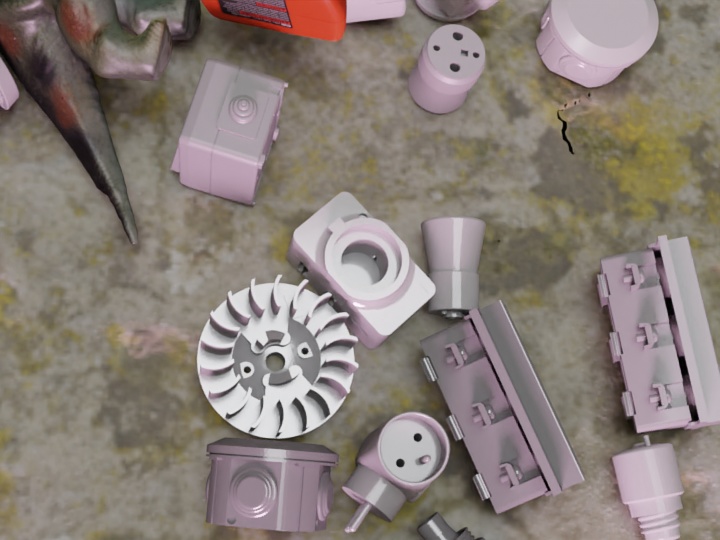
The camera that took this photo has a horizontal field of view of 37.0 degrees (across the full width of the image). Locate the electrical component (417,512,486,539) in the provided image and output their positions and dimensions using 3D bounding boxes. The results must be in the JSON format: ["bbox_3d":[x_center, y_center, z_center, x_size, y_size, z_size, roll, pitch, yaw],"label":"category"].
[{"bbox_3d":[0.061,0.181,0.673,0.043,0.043,0.062,-37,83,-17],"label":"electrical component"}]

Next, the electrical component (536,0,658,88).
[{"bbox_3d":[0.171,-0.177,0.785,0.080,0.051,0.080,2,75,-9],"label":"electrical component"}]

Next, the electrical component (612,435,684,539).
[{"bbox_3d":[0.192,0.149,0.705,0.040,0.040,0.078,-8,76,-12],"label":"electrical component"}]

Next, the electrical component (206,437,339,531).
[{"bbox_3d":[-0.054,0.129,0.649,0.080,0.080,0.051,6,80,-8],"label":"electrical component"}]

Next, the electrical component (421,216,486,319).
[{"bbox_3d":[0.063,0.000,0.724,0.044,0.044,0.065,3,80,-9],"label":"electrical component"}]

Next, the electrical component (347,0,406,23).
[{"bbox_3d":[-0.003,-0.227,0.762,0.062,0.061,0.096,-6,70,3],"label":"electrical component"}]

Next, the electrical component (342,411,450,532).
[{"bbox_3d":[0.016,0.128,0.661,0.044,0.077,0.079,36,73,2],"label":"electrical component"}]

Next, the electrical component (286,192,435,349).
[{"bbox_3d":[0.000,0.000,0.704,0.050,0.055,0.089,-41,85,-17],"label":"electrical component"}]

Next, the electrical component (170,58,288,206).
[{"bbox_3d":[-0.086,-0.091,0.693,0.061,0.096,0.061,17,73,-4],"label":"electrical component"}]

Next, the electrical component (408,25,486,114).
[{"bbox_3d":[0.061,-0.141,0.753,0.045,0.055,0.045,3,74,-9],"label":"electrical component"}]

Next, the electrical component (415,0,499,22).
[{"bbox_3d":[0.068,-0.215,0.774,0.058,0.057,0.078,-38,84,-17],"label":"electrical component"}]

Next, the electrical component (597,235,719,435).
[{"bbox_3d":[0.200,0.046,0.721,0.063,0.079,0.121,-11,76,10],"label":"electrical component"}]

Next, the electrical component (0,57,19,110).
[{"bbox_3d":[-0.258,-0.119,0.690,0.057,0.058,0.078,-36,65,-19],"label":"electrical component"}]

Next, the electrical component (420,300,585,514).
[{"bbox_3d":[0.089,0.089,0.690,0.063,0.079,0.121,-25,80,7],"label":"electrical component"}]
